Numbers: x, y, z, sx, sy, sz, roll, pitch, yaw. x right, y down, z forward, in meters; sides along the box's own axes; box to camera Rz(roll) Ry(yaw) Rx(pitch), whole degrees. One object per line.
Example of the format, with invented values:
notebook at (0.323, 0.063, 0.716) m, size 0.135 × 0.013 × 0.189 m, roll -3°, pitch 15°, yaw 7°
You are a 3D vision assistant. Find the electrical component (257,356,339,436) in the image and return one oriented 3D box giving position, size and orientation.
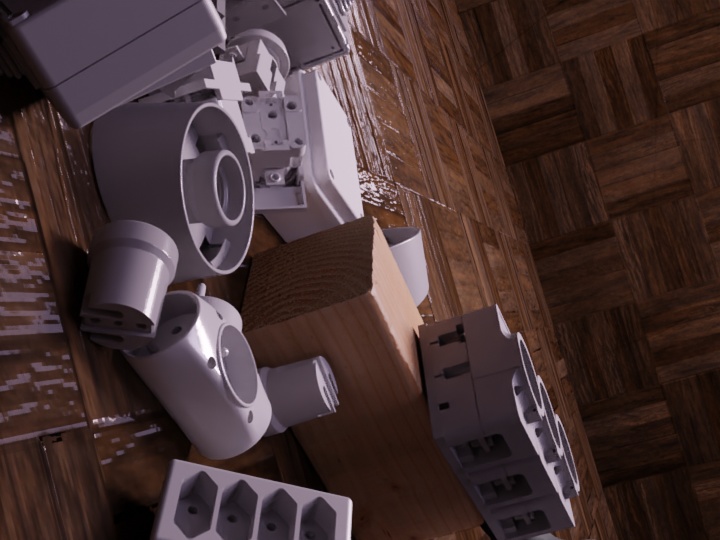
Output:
electrical component at (-0.040, 0.073, 0.632) m, size 0.040 × 0.046 × 0.040 m, roll -17°, pitch 90°, yaw -76°

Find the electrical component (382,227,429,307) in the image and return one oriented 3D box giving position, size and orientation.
electrical component at (0.000, 0.000, 0.774) m, size 0.099 × 0.099 × 0.064 m, roll -78°, pitch 154°, yaw -63°

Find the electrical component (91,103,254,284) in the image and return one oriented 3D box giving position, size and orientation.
electrical component at (-0.097, -0.042, 0.568) m, size 0.099 × 0.064 × 0.099 m, roll -4°, pitch 90°, yaw -72°

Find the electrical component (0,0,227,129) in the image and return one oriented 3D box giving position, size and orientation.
electrical component at (-0.116, -0.104, 0.476) m, size 0.062 × 0.096 × 0.061 m, roll 41°, pitch -18°, yaw 55°

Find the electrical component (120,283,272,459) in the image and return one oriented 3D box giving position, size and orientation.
electrical component at (-0.078, 0.040, 0.533) m, size 0.079 × 0.044 × 0.077 m, roll -90°, pitch 158°, yaw -49°

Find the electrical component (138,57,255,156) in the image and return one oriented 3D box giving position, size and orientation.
electrical component at (-0.093, -0.091, 0.640) m, size 0.081 × 0.042 × 0.063 m, roll -33°, pitch 108°, yaw -75°

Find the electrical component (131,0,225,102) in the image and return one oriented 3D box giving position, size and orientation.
electrical component at (-0.113, -0.164, 0.599) m, size 0.063 × 0.079 × 0.121 m, roll 31°, pitch 38°, yaw -36°

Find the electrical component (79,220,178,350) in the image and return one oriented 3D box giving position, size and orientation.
electrical component at (-0.105, 0.007, 0.483) m, size 0.040 × 0.040 × 0.046 m, roll 58°, pitch 26°, yaw -44°

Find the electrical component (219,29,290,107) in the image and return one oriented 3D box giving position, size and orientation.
electrical component at (-0.075, -0.136, 0.754) m, size 0.066 × 0.048 × 0.055 m, roll 59°, pitch 27°, yaw -43°

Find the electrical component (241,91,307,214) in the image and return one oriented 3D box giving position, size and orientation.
electrical component at (-0.059, -0.079, 0.703) m, size 0.063 × 0.042 × 0.081 m, roll 104°, pitch -20°, yaw -59°

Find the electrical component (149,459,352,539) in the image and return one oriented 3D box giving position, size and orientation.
electrical component at (-0.054, 0.133, 0.475) m, size 0.047 × 0.083 × 0.075 m, roll -87°, pitch -167°, yaw -54°

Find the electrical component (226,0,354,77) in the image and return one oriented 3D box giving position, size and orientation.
electrical component at (-0.050, -0.191, 0.808) m, size 0.061 × 0.096 × 0.061 m, roll -94°, pitch 161°, yaw -44°

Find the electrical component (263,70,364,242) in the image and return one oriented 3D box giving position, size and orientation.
electrical component at (-0.040, -0.082, 0.795) m, size 0.078 × 0.057 × 0.113 m, roll 53°, pitch 24°, yaw -53°

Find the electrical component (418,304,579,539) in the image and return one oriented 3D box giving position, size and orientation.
electrical component at (0.096, 0.104, 0.711) m, size 0.150 × 0.062 × 0.089 m, roll 59°, pitch 19°, yaw -45°
